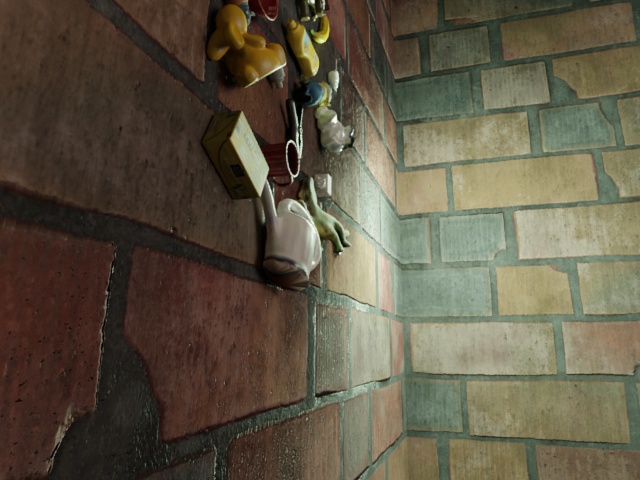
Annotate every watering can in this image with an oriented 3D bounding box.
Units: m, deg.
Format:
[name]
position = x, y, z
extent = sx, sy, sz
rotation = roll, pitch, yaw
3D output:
[watering can]
position = -0.092, -0.013, 1.268
extent = 0.341, 0.103, 0.229
rotation = 47, 41, -46

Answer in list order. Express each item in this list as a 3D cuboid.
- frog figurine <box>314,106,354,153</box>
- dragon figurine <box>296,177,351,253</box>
[frog figurine]
position = 0.032, -0.381, 1.781
extent = 0.158, 0.121, 0.140
rotation = 29, 60, -26
[dragon figurine]
position = 0.005, -0.080, 1.590
extent = 0.414, 0.122, 0.241
rotation = -36, 113, -71
